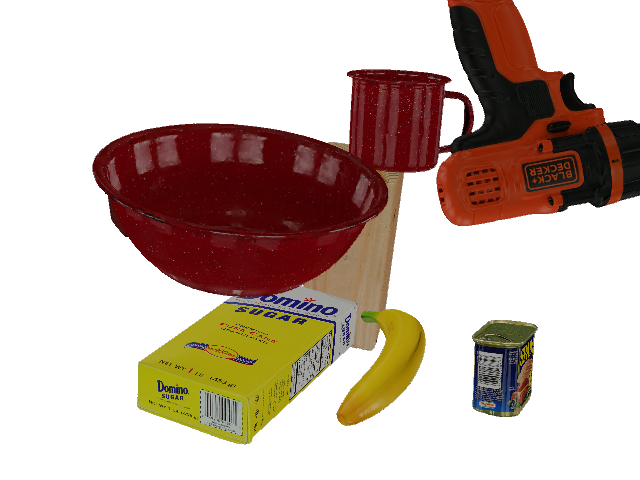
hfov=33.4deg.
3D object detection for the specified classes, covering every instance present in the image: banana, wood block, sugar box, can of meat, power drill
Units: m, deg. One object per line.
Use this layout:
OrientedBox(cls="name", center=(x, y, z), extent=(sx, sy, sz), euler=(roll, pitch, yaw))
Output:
OrientedBox(cls="banana", center=(0.062, 0.111, 0.987), extent=(0.070, 0.037, 0.197), euler=(-24, 16, 18))
OrientedBox(cls="wood block", center=(0.035, 0.007, 1.192), extent=(0.090, 0.206, 0.090), euler=(10, 27, 8))
OrientedBox(cls="sugar box", center=(-0.050, 0.084, 0.807), extent=(0.093, 0.048, 0.176), euler=(15, 28, 22))
OrientedBox(cls="can of meat", center=(0.203, 0.141, 1.181), extent=(0.058, 0.084, 0.102), euler=(5, 10, 23))
OrientedBox(cls="power drill", center=(0.152, -0.112, 0.676), extent=(0.184, 0.187, 0.057), euler=(-11, -1, -4))

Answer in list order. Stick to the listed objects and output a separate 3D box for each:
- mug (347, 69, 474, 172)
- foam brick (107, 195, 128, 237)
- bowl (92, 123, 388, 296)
OrientedBox(cls="mug", center=(0.080, -0.108, 0.961), extent=(0.117, 0.081, 0.093), euler=(1, 15, -6))
OrientedBox(cls="foam brick", center=(-0.184, -0.044, 1.142), extent=(0.078, 0.053, 0.051), euler=(-16, 29, -19))
OrientedBox(cls="bowl", center=(-0.046, -0.013, 0.593), extent=(0.162, 0.055, 0.162), euler=(6, 24, -3))
